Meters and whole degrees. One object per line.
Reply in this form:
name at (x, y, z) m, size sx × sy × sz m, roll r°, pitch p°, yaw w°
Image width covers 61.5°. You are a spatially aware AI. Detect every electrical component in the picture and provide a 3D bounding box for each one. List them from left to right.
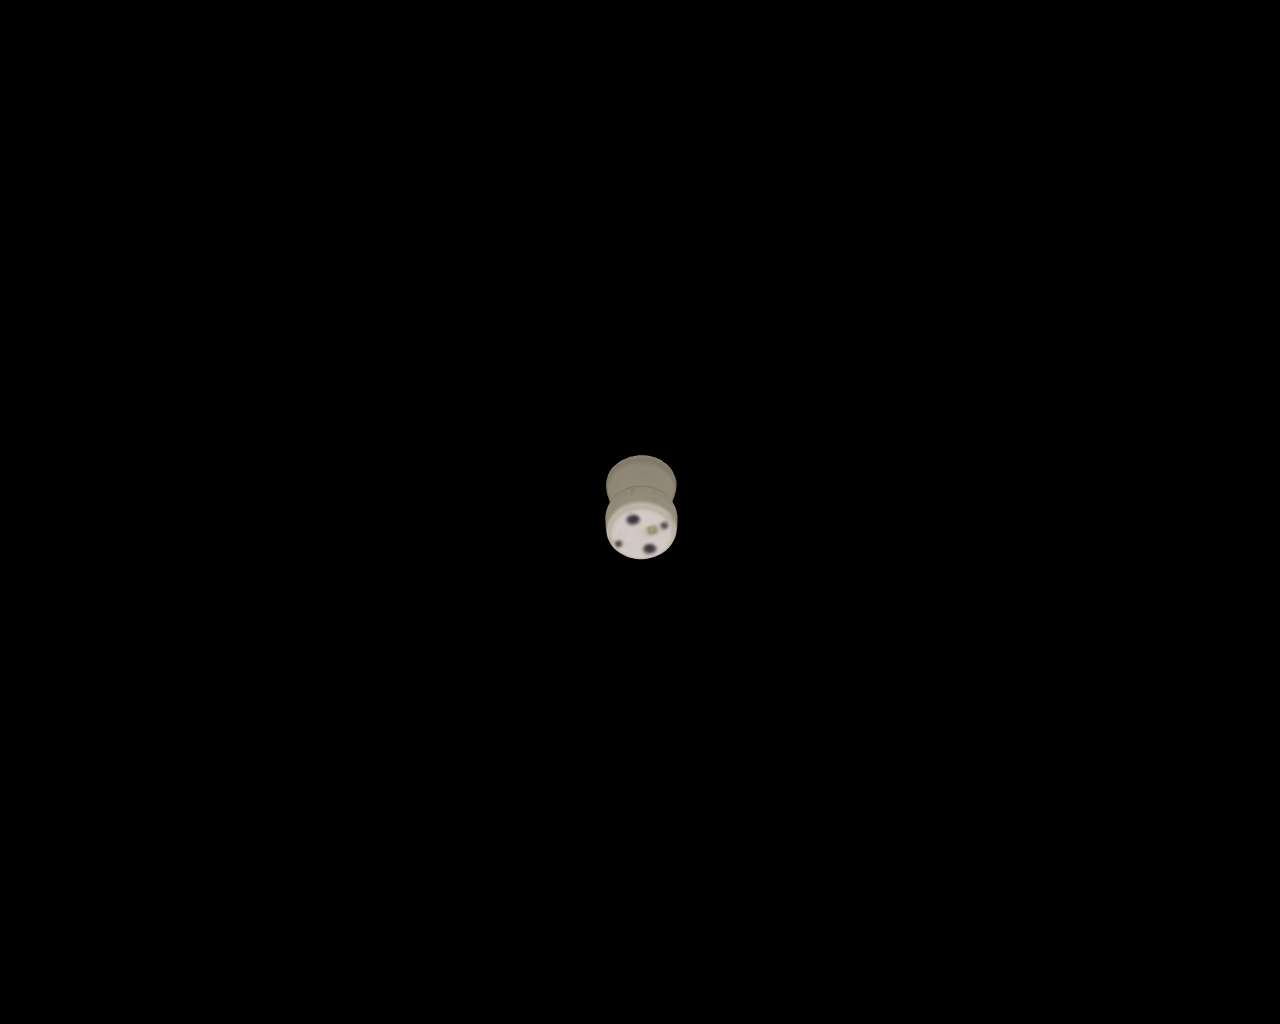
electrical component at (0.001, -0.003, 0.650) m, size 0.045 × 0.044 × 0.055 m, roll 0°, pitch 34°, yaw 0°
